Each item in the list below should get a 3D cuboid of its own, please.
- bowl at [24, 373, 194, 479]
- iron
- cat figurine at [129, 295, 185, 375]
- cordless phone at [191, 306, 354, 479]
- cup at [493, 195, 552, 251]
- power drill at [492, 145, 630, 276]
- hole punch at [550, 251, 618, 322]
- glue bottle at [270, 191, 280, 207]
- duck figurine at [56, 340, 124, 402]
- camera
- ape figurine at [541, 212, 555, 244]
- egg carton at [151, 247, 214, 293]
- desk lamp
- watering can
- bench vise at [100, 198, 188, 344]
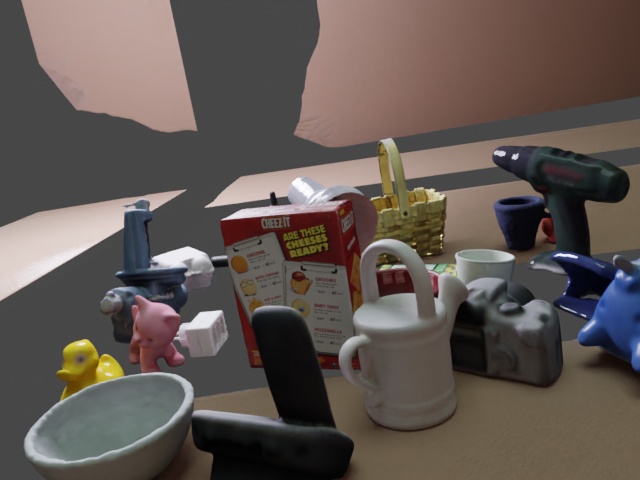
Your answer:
[{"bbox_3d":[-0.205,0.208,0.588,0.167,0.075,0.167,-9,15,3],"label":"bowl"},{"bbox_3d":[0.420,0.058,0.637,0.259,0.141,0.118,-14,15,-16],"label":"iron"},{"bbox_3d":[-0.242,0.129,0.825,0.067,0.118,0.127,-19,18,-33],"label":"cat figurine"},{"bbox_3d":[-0.053,0.142,0.526,0.147,0.185,0.094,-3,16,24],"label":"cordless phone"},{"bbox_3d":[0.392,-0.030,1.081,0.117,0.095,0.092,-1,17,29],"label":"cup"},{"bbox_3d":[0.388,-0.054,0.947,0.076,0.208,0.228,-20,18,-34],"label":"power drill"},{"bbox_3d":[0.381,0.053,0.780,0.101,0.091,0.108,-14,16,-19],"label":"hole punch"},{"bbox_3d":[-0.081,-0.013,1.152,0.037,0.173,0.078,-11,15,-7],"label":"glue bottle"},{"bbox_3d":[-0.309,0.173,0.760,0.077,0.086,0.105,-6,15,14],"label":"duck figurine"},{"bbox_3d":[0.228,0.094,0.700,0.142,0.101,0.137,4,19,40],"label":"camera"},{"bbox_3d":[0.467,-0.047,1.104,0.077,0.092,0.076,-2,16,25],"label":"ape figurine"},{"bbox_3d":[-0.287,0.064,1.195,0.107,0.069,0.149,-18,17,-31],"label":"egg carton"},{"bbox_3d":[0.009,0.003,0.955,0.118,0.214,0.202,-16,16,-22],"label":"desk lamp"},{"bbox_3d":[0.091,0.089,0.617,0.100,0.194,0.173,0,17,32],"label":"watering can"},{"bbox_3d":[-0.291,0.048,0.957,0.121,0.220,0.207,-10,15,-3],"label":"bench vise"}]
